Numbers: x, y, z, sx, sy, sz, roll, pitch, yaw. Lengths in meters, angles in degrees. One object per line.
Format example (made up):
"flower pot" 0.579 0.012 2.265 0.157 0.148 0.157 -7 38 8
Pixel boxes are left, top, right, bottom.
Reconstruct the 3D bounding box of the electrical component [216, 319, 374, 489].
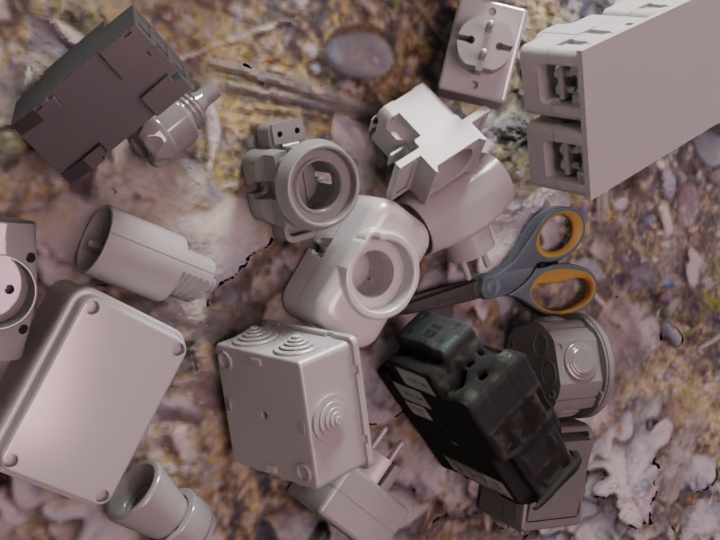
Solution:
"electrical component" -0.043 0.084 0.681 0.048 0.100 0.099 -20 109 -41

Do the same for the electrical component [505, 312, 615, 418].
"electrical component" 0.149 0.073 0.810 0.051 0.080 0.080 -2 99 -26

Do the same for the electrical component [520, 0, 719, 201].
"electrical component" 0.196 -0.137 0.792 0.186 0.060 0.105 -29 121 -36

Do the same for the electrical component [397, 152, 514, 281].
"electrical component" 0.072 -0.031 0.764 0.077 0.044 0.079 -32 114 -24

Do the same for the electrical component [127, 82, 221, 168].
"electrical component" -0.109 -0.091 0.647 0.061 0.035 0.035 -44 118 -22

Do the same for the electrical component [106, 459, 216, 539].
"electrical component" -0.124 0.152 0.673 0.045 0.045 0.055 -51 120 -15

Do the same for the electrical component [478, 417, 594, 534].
"electrical component" 0.136 0.159 0.826 0.062 0.061 0.096 2 97 -32

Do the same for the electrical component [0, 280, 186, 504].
"electrical component" -0.162 0.071 0.628 0.078 0.057 0.113 31 82 -32

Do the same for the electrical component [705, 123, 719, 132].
"electrical component" 0.320 -0.148 0.858 0.057 0.113 0.078 -2 99 -35

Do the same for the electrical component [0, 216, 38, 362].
"electrical component" -0.221 0.008 0.588 0.079 0.044 0.077 4 96 -32

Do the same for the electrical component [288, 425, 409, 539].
"electrical component" 0.003 0.145 0.749 0.066 0.047 0.076 44 75 -29

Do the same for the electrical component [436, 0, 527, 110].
"electrical component" 0.083 -0.149 0.725 0.047 0.077 0.065 14 91 2

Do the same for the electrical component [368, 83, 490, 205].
"electrical component" 0.044 -0.087 0.724 0.081 0.042 0.063 -34 71 -24

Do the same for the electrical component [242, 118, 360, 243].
"electrical component" -0.037 -0.055 0.685 0.058 0.057 0.078 -17 107 -29

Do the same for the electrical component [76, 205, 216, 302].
"electrical component" -0.124 -0.004 0.648 0.081 0.043 0.043 24 85 -33

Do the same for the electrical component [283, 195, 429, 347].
"electrical component" 0.000 0.000 0.716 0.054 0.059 0.095 36 79 -31
